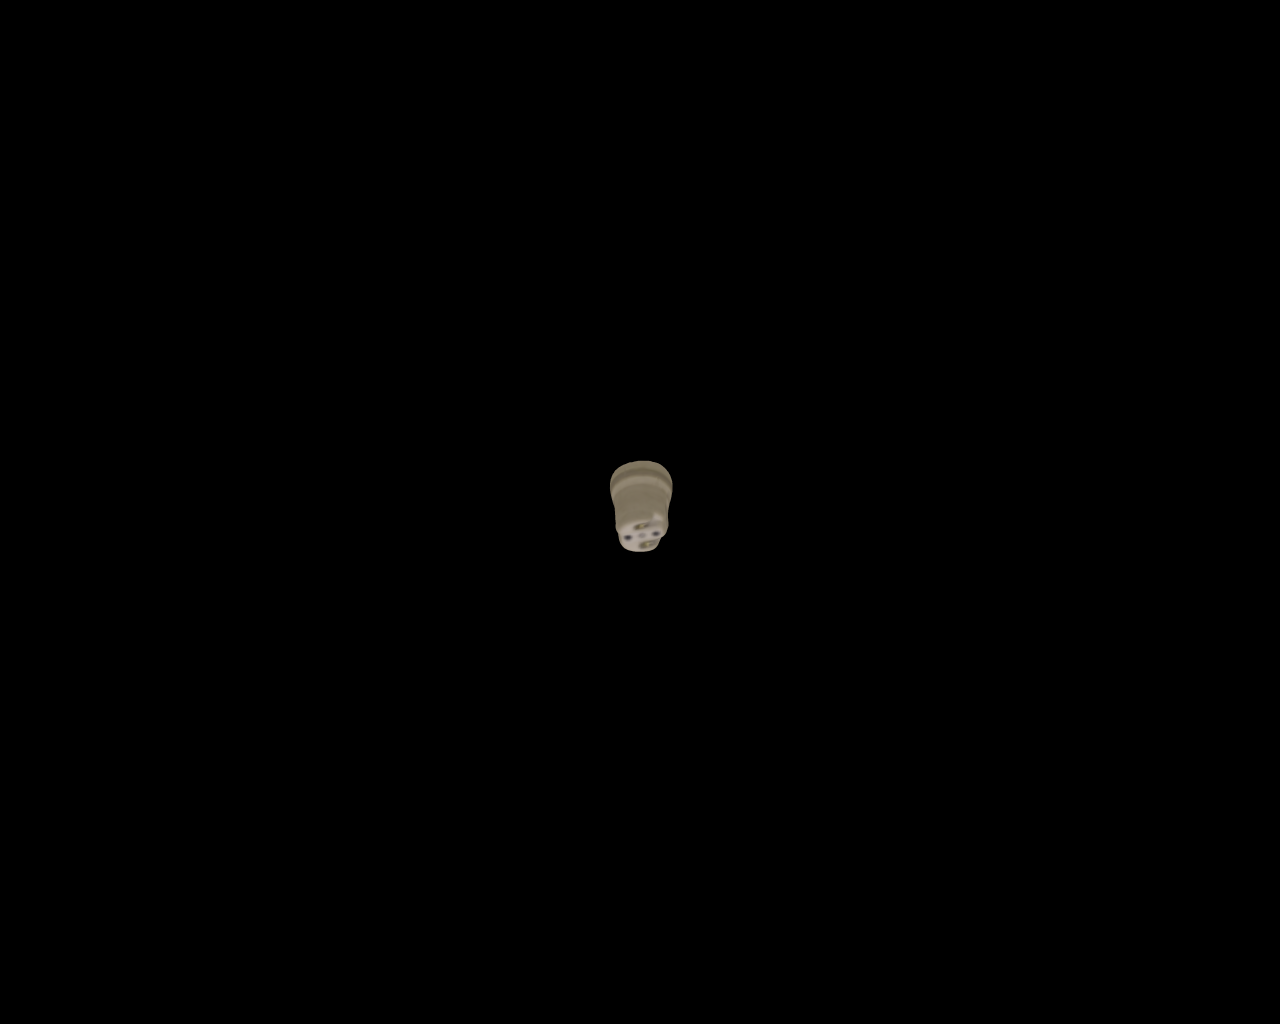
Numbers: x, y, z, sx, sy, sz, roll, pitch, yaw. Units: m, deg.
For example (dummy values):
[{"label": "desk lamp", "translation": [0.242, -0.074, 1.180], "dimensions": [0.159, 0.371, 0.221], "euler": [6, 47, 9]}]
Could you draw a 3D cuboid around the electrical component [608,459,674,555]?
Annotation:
[{"label": "electrical component", "translation": [0.001, -0.003, 0.650], "dimensions": [0.040, 0.046, 0.040], "euler": [0, -40, 0]}]
